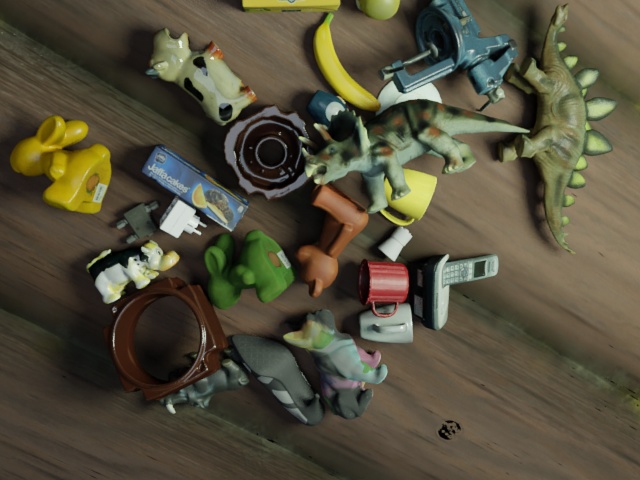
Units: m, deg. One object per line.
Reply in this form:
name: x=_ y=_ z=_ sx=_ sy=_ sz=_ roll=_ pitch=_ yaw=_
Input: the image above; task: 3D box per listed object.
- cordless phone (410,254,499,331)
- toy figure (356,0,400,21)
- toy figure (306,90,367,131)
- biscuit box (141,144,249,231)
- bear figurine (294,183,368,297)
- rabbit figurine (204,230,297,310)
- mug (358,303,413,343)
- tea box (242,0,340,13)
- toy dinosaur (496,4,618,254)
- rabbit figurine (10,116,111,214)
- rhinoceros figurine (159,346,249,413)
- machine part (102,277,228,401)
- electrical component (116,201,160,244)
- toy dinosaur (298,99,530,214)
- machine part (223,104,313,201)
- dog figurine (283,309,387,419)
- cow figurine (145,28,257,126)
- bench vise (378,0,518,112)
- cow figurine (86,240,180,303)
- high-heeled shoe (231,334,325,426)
cordless phone: x=0.281 y=0.097 z=1.096 sx=0.184 sy=0.089 sz=0.146 roll=-8 pitch=105 yaw=-19
toy figure: x=0.110 y=-0.475 z=0.926 sx=0.082 sy=0.089 sz=0.180 roll=13 pitch=105 yaw=0
toy figure: x=0.046 y=-0.217 z=1.005 sx=0.154 sy=0.058 sz=0.064 roll=33 pitch=118 yaw=-13
biscuit box: x=-0.232 y=-0.099 z=1.011 sx=0.202 sy=0.063 sz=0.059 roll=33 pitch=99 yaw=-12
bear figurine: x=0.001 y=-0.001 z=1.028 sx=0.132 sy=0.120 sz=0.195 roll=34 pitch=105 yaw=-8
rabbit figurine: x=-0.158 y=0.067 z=1.035 sx=0.170 sy=0.121 sz=0.159 roll=-32 pitch=101 yaw=19
mug: x=0.132 y=0.174 z=1.088 sx=0.107 sy=0.109 sz=0.080 roll=-5 pitch=97 yaw=7
tea box: x=-0.052 y=-0.450 z=0.932 sx=0.170 sy=0.068 sz=0.098 roll=-4 pitch=104 yaw=-4
toy dinosaur: x=0.449 y=-0.192 z=1.018 sx=0.199 sy=0.105 sz=0.470 roll=-4 pitch=109 yaw=-7
rabbit figurine: x=-0.474 y=-0.141 z=0.961 sx=0.173 sy=0.122 sz=0.162 roll=19 pitch=100 yaw=11
rhinoceros figurine: x=-0.242 y=0.291 z=1.109 sx=0.190 sy=0.073 sz=0.112 roll=-17 pitch=111 yaw=0
machine part: x=-0.297 y=0.188 z=1.030 sx=0.201 sy=0.087 sz=0.201 roll=-26 pitch=78 yaw=2
electrical component: x=-0.345 y=-0.035 z=1.040 sx=0.094 sy=0.021 sz=0.063 roll=-30 pitch=105 yaw=3
toy dinosaur: x=0.150 y=-0.178 z=0.941 sx=0.405 sy=0.131 sz=0.192 roll=-26 pitch=89 yaw=-11
machine part: x=-0.091 y=-0.164 z=1.009 sx=0.179 sy=0.056 sz=0.179 roll=-1 pitch=105 yaw=-5
dog figurine: x=0.013 y=0.246 z=1.098 sx=0.219 sy=0.108 sz=0.191 roll=27 pitch=104 yaw=-6
cow figurine: x=-0.219 y=-0.290 z=0.956 sx=0.127 sy=0.085 sz=0.194 roll=-41 pitch=104 yaw=0
bench vise: x=0.218 y=-0.314 z=0.949 sx=0.241 sy=0.129 sz=0.223 roll=-28 pitch=97 yaw=-15
cow figurine: x=-0.361 y=0.046 z=1.039 sx=0.167 sy=0.068 sz=0.098 roll=-29 pitch=98 yaw=2
high-heeled shoe: x=-0.090 y=0.296 z=1.137 sx=0.249 sy=0.145 sz=0.086 roll=36 pitch=55 yaw=12
